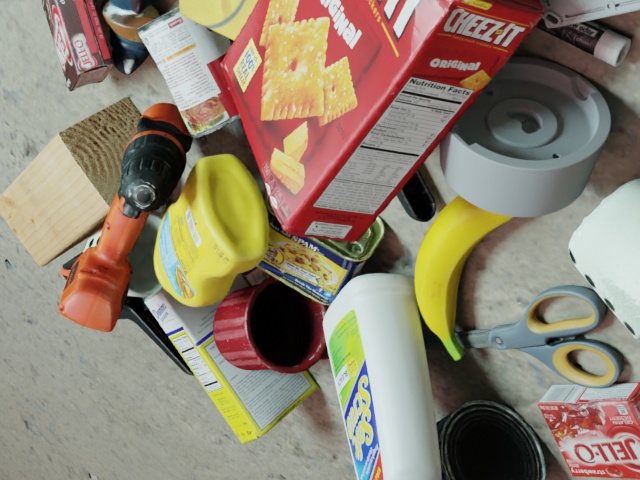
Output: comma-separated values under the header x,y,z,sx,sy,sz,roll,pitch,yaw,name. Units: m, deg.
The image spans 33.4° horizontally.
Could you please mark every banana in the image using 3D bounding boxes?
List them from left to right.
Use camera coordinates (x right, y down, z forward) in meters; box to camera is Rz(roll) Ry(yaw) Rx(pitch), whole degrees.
x,y,z,sx,sy,sz,roll,pitch,yaw,name
0.112,0.011,0.829,0.070,0.037,0.198,30,138,16,banana

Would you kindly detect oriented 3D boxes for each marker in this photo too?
x,y,z,sx,sy,sz,roll,pitch,yaw,name
0.141,-0.145,0.684,0.121,0.020,0.020,32,139,24,marker

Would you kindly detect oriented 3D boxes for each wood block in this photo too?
x,y,z,sx,sy,sz,roll,pitch,yaw,name
-0.247,-0.055,1.106,0.090,0.090,0.207,55,143,-5,wood block

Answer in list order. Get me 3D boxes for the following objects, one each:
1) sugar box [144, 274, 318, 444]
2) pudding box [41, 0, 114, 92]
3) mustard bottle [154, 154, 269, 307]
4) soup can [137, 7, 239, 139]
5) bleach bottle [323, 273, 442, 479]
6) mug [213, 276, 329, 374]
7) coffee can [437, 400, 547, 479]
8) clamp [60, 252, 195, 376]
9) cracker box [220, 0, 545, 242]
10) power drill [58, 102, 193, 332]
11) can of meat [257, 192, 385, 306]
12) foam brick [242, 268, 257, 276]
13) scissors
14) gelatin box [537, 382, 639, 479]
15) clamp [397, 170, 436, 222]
x,y,z,sx,sy,sz,roll,pitch,yaw,name
-0.088,0.105,1.067,0.176,0.093,0.048,55,142,-3,sugar box
-0.221,-0.188,0.967,0.114,0.039,0.090,-179,73,-75,pudding box
-0.104,0.006,0.934,0.192,0.058,0.096,-44,64,58,mustard bottle
-0.101,-0.146,0.897,0.069,0.068,0.102,-11,111,50,soup can
0.061,0.159,0.864,0.103,0.068,0.251,123,143,-52,bleach bottle
-0.040,0.087,1.018,0.117,0.093,0.082,26,159,-27,mug
0.115,0.212,0.933,0.103,0.102,0.141,48,143,5,coffee can
-0.214,0.067,1.214,0.210,0.036,0.164,12,125,37,clamp
0.025,-0.128,0.684,0.214,0.072,0.164,-52,46,40,cracker box
-0.166,-0.015,0.926,0.057,0.184,0.188,25,112,-11,power drill
-0.006,0.001,0.916,0.102,0.057,0.084,31,142,5,can of meat
-0.079,-0.014,0.994,0.078,0.051,0.053,31,138,25,foam brick
0.163,0.092,0.857,0.096,0.016,0.202,53,143,-1,scissors
0.223,0.149,0.828,0.089,0.030,0.073,-11,112,50,gelatin box
0.047,-0.103,0.801,0.171,0.039,0.120,47,140,7,clamp
